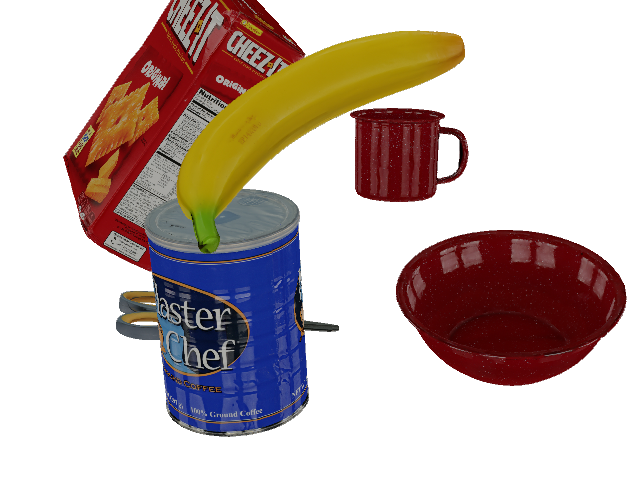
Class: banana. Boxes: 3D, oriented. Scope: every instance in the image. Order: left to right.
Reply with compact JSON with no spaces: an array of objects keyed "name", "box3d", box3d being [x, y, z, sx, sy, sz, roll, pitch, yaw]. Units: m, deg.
[{"name":"banana","box3d":[-0.009,-0.064,0.569,0.070,0.197,0.037,38,-26,24]}]

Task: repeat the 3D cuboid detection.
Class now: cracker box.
[{"name":"cracker box","box3d":[-0.120,-0.106,0.869,0.072,0.214,0.164,29,15,-30]}]

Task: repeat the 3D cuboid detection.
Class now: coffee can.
[{"name":"coffee can","box3d":[-0.062,0.047,0.730,0.103,0.140,0.103,-2,22,1]}]

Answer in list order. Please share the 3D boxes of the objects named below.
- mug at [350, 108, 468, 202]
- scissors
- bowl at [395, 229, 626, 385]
[{"name":"mug","box3d":[0.087,-0.084,1.053,0.117,0.081,0.093,2,14,7]},{"name":"scissors","box3d":[-0.092,0.075,0.946,0.202,0.016,0.096,10,19,14]},{"name":"bowl","box3d":[0.135,0.055,0.772,0.162,0.055,0.162,-3,32,2]}]
